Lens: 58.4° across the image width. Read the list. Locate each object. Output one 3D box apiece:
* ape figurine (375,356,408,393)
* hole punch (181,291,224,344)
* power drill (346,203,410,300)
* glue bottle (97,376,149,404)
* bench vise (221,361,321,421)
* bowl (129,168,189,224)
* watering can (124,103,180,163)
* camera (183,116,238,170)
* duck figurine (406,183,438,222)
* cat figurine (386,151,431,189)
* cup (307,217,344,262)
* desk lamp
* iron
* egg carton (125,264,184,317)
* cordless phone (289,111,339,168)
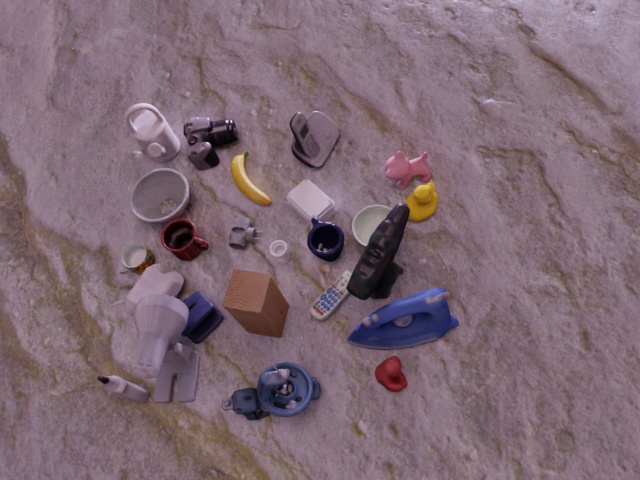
[{"bbox_3d":[0.158,0.292,1.266,0.076,0.092,0.078,13,68,15],"label":"ape figurine"},{"bbox_3d":[-0.309,0.183,1.392,0.101,0.091,0.109,39,76,23],"label":"hole punch"},{"bbox_3d":[0.142,0.047,1.318,0.075,0.209,0.230,26,72,20],"label":"power drill"},{"bbox_3d":[-0.456,0.332,1.300,0.078,0.173,0.037,16,69,16],"label":"glue bottle"},{"bbox_3d":[-0.109,0.333,1.218,0.207,0.220,0.121,-31,64,-6],"label":"bench vise"},{"bbox_3d":[-0.425,-0.108,1.556,0.167,0.075,0.167,-3,65,8],"label":"bowl"},{"bbox_3d":[-0.465,-0.302,1.587,0.101,0.194,0.172,-41,66,-11],"label":"watering can"},{"bbox_3d":[-0.305,-0.289,1.607,0.136,0.101,0.143,-11,64,4],"label":"camera"},{"bbox_3d":[0.253,-0.101,1.439,0.105,0.086,0.077,-43,66,-12],"label":"duck figurine"},{"bbox_3d":[0.221,-0.189,1.467,0.128,0.118,0.067,-21,63,-1],"label":"cat figurine"},{"bbox_3d":[0.013,0.005,1.422,0.092,0.095,0.117,-28,64,-5],"label":"cup"},{"bbox_3d":[-0.351,0.249,1.299,0.118,0.214,0.203,-4,64,7],"label":"desk lamp"},{"bbox_3d":[0.178,0.175,1.290,0.258,0.142,0.118,-17,63,1],"label":"iron"},{"bbox_3d":[-0.415,0.137,1.443,0.107,0.069,0.150,23,71,18],"label":"egg carton"},{"bbox_3d":[-0.022,-0.294,1.518,0.094,0.185,0.148,20,70,18],"label":"cordless phone"}]
